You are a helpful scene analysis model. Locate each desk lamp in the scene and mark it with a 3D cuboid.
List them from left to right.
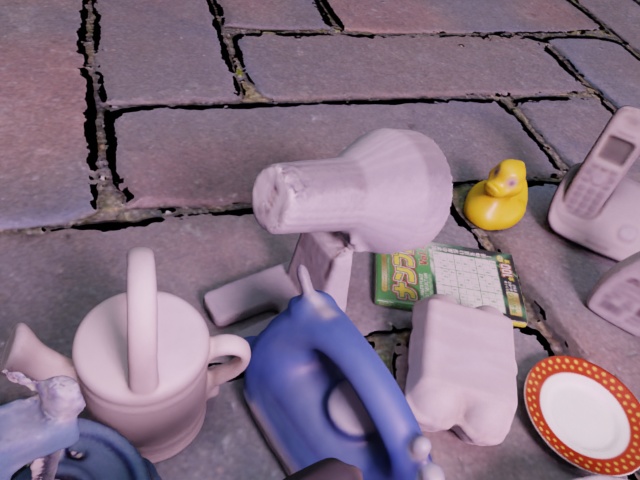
[{"bbox_3d":[0.005,0.002,0.543,0.204,0.213,0.117,-20,55,-29],"label":"desk lamp"}]

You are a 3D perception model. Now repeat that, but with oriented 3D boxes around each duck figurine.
[{"bbox_3d":[0.245,-0.070,0.760,0.105,0.086,0.077,-28,59,-33],"label":"duck figurine"}]

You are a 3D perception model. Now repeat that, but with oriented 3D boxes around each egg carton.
[{"bbox_3d":[0.137,0.124,0.561,0.107,0.069,0.150,14,46,0],"label":"egg carton"}]

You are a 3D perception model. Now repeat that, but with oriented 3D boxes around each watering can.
[{"bbox_3d":[-0.143,0.089,0.438,0.173,0.194,0.100,-19,54,-28],"label":"watering can"}]

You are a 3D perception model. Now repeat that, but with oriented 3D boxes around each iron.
[{"bbox_3d":[0.034,0.143,0.467,0.119,0.141,0.257,-22,56,-30],"label":"iron"}]

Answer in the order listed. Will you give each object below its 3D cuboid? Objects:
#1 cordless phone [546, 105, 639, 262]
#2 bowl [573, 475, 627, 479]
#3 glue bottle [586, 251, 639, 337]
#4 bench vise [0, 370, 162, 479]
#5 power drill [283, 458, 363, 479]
[{"bbox_3d":[0.389,-0.068,0.724,0.147,0.185,0.094,25,47,10],"label":"cordless phone"},{"bbox_3d":[0.228,0.275,0.437,0.167,0.075,0.167,7,46,-7],"label":"bowl"},{"bbox_3d":[0.371,0.033,0.633,0.078,0.173,0.037,33,49,18],"label":"glue bottle"},{"bbox_3d":[-0.186,0.174,0.329,0.121,0.220,0.208,33,49,18],"label":"bench vise"},{"bbox_3d":[-0.080,0.228,0.312,0.230,0.208,0.075,-28,59,-34],"label":"power drill"}]
